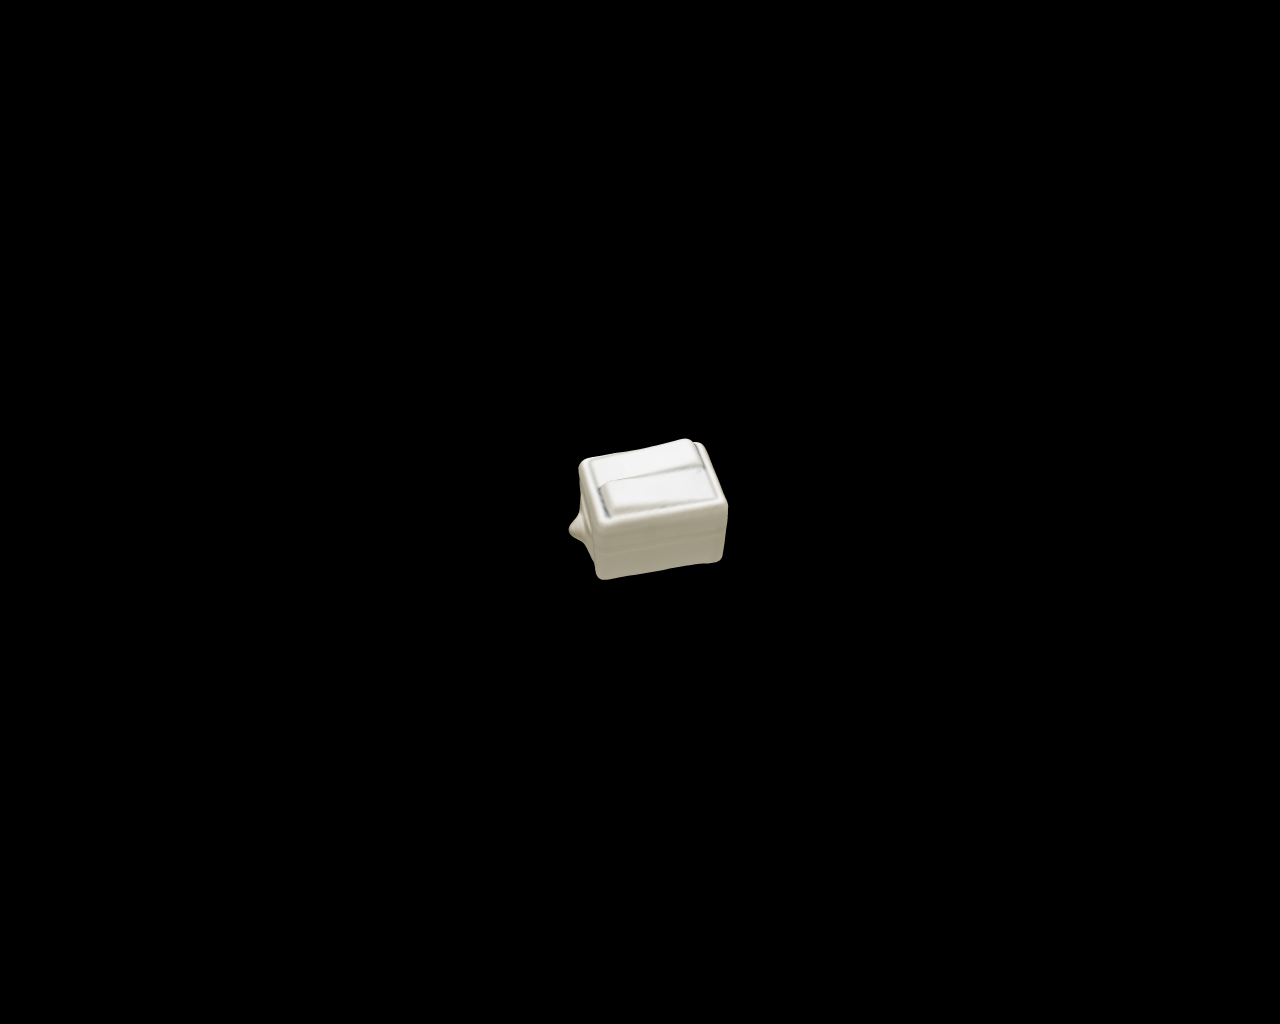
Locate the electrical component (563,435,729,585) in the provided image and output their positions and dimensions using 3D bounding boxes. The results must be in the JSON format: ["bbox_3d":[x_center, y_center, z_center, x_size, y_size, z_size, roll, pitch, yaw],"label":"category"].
[{"bbox_3d":[0.001,-0.003,0.650,0.096,0.062,0.061,-9,-43,-8],"label":"electrical component"}]
